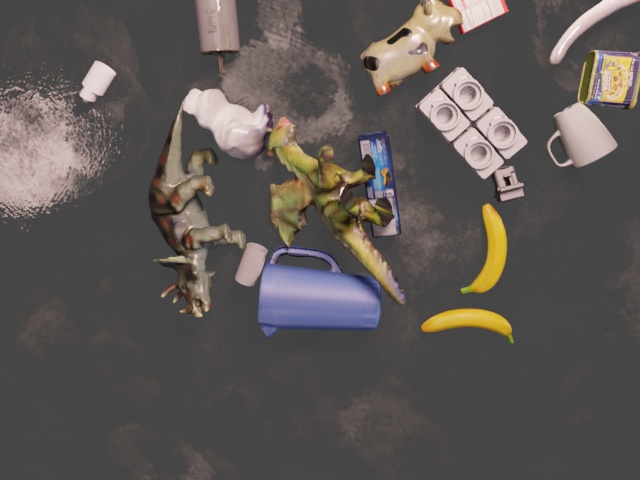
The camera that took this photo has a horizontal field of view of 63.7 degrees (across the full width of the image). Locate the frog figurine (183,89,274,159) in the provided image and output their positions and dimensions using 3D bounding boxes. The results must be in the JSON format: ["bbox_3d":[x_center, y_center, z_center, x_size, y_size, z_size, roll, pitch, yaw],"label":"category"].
[{"bbox_3d":[-0.176,-0.216,0.963,0.159,0.141,0.120,4,-44,-15],"label":"frog figurine"}]

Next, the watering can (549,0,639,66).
[{"bbox_3d":[0.522,-0.457,0.867,0.224,0.344,0.105,10,14,1],"label":"watering can"}]

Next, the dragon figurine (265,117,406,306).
[{"bbox_3d":[0.003,-0.050,0.998,0.241,0.409,0.123,-16,4,44],"label":"dragon figurine"}]
